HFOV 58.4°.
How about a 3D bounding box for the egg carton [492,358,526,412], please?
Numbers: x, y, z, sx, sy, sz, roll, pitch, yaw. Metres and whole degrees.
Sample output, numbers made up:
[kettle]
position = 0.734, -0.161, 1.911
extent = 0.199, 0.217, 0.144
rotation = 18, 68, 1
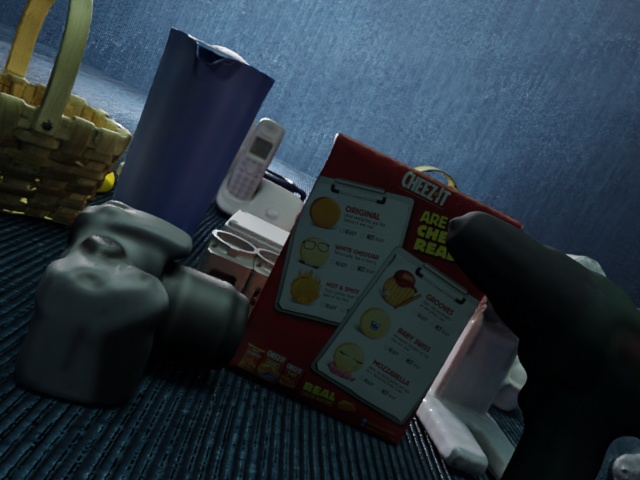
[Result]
[egg carton]
position = 0.209, 0.157, 0.750
extent = 0.107, 0.069, 0.150
rotation = 22, 11, -25

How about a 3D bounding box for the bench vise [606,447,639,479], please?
[bench vise]
position = 0.327, 0.185, 0.472
extent = 0.121, 0.220, 0.208
rotation = 34, 12, 35

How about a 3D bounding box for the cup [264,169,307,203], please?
[cup]
position = -0.093, -0.079, 1.109
extent = 0.118, 0.095, 0.091
rotation = 26, 10, -5

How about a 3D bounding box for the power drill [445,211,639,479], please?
[power drill]
position = 0.145, 0.118, 0.380
extent = 0.229, 0.208, 0.075
rotation = 26, 10, -3

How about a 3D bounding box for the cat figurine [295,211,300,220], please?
[cat figurine]
position = 0.008, 0.003, 0.879
extent = 0.127, 0.118, 0.067
rotation = 29, 10, 13

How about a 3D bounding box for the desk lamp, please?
[desk lamp]
position = 0.180, 0.095, 0.571
extent = 0.118, 0.213, 0.203
rotation = 24, 10, -16

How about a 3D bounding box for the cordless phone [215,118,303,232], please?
[cordless phone]
position = -0.086, -0.105, 0.998
extent = 0.147, 0.185, 0.094
rotation = 26, 10, -6

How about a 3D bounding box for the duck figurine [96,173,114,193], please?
[duck figurine]
position = -0.306, -0.115, 0.766
extent = 0.077, 0.086, 0.105
rotation = 29, 10, 11

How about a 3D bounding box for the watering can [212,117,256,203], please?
[watering can]
position = -0.185, -0.173, 1.062
extent = 0.101, 0.194, 0.173
rotation = 27, 10, 5

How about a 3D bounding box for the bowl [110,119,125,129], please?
[bowl]
position = -0.381, -0.164, 0.856
extent = 0.167, 0.075, 0.167
rotation = 26, 10, -5

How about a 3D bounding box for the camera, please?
[camera]
position = -0.116, 0.042, 0.401
extent = 0.137, 0.101, 0.143
rotation = 23, 10, -18
